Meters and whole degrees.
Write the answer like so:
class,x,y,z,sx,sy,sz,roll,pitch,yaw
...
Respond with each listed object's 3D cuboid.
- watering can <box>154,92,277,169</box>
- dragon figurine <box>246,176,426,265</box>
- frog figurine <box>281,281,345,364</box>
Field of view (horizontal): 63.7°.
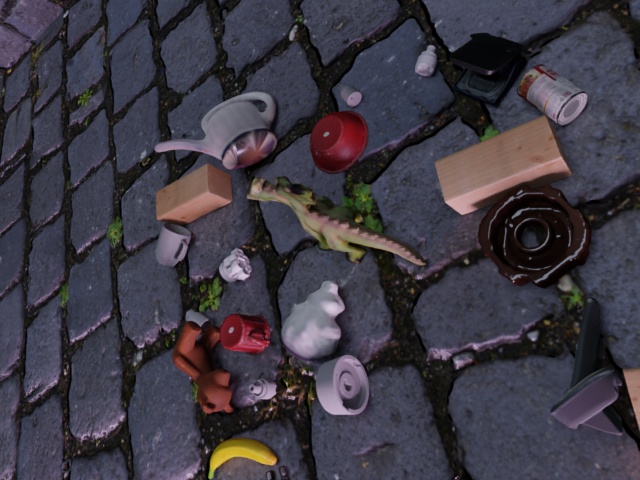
class,x,y,z,sx,sy,sz,roll,pitch,yaw
watering can,-0.258,-0.270,1.366,0.348,0.102,0.228,-31,56,-4
dragon figurine,0.003,-0.053,1.050,0.413,0.240,0.123,19,82,41
frog figurine,-0.007,0.162,1.056,0.139,0.122,0.158,31,107,58
